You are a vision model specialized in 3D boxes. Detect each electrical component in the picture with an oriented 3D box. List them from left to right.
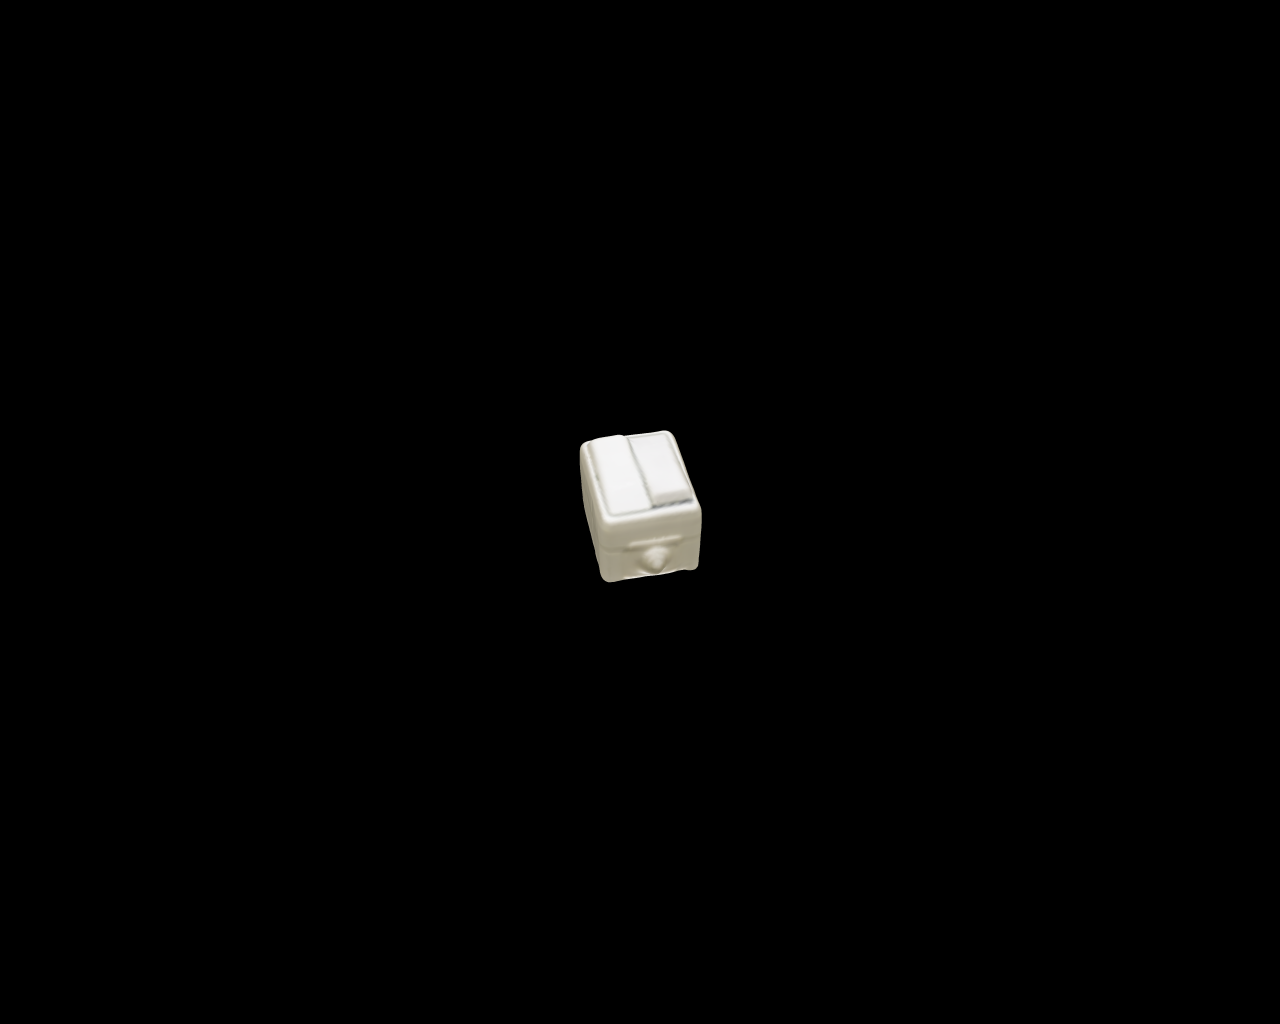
[{"bbox_3d":[0.001,-0.003,0.650,0.062,0.061,0.096,-8,44,-8],"label":"electrical component"}]
